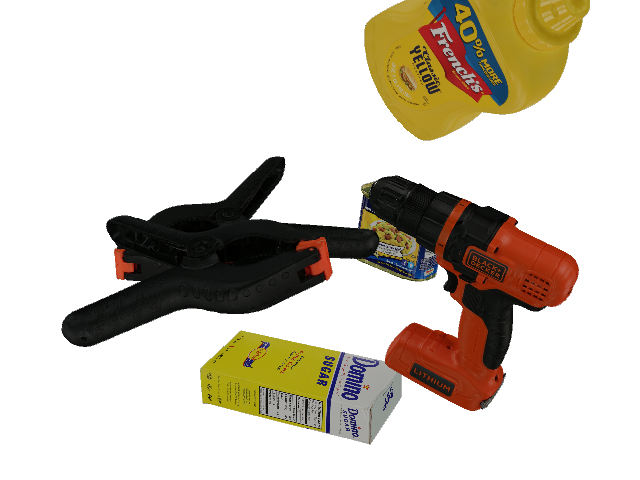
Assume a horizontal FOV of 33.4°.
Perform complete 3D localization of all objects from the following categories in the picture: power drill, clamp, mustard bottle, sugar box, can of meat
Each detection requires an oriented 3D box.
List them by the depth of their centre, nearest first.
[{"bbox_3d":[0.102,-0.124,0.675,0.058,0.096,0.192,-29,8,-25],"label":"mustard bottle"},{"bbox_3d":[-0.081,0.025,0.685,0.172,0.039,0.120,-2,43,20],"label":"clamp"},{"bbox_3d":[-0.078,-0.013,0.904,0.209,0.036,0.165,-13,35,-22],"label":"clamp"},{"bbox_3d":[0.110,0.047,0.914,0.184,0.188,0.057,29,45,18],"label":"power drill"},{"bbox_3d":[-0.018,0.138,1.030,0.176,0.048,0.093,7,24,21],"label":"sugar box"},{"bbox_3d":[0.089,-0.010,1.186,0.102,0.084,0.057,23,26,32],"label":"can of meat"}]
